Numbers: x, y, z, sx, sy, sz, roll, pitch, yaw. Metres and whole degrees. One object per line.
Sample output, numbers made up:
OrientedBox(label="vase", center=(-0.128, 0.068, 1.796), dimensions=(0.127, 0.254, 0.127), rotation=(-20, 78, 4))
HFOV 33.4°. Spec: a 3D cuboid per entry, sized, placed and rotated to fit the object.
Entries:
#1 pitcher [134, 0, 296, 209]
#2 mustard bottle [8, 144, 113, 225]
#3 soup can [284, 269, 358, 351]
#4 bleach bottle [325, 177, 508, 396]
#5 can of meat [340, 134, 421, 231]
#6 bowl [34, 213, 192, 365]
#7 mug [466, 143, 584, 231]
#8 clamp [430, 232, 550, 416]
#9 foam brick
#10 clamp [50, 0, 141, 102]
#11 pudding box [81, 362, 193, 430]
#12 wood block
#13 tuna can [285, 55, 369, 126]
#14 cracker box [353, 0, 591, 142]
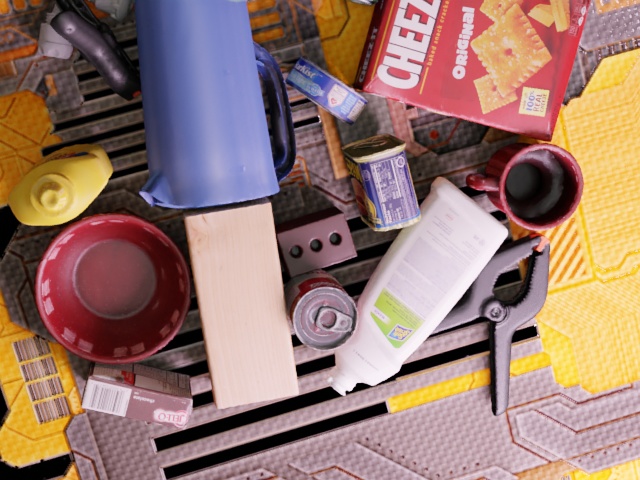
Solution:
OrientedBox(label="pitcher", center=(-0.112, -0.156, 1.080), dimensions=(0.145, 0.149, 0.243), rotation=(-5, 98, 8))
OrientedBox(label="mustard bottle", center=(-0.253, -0.052, 1.036), dimensions=(0.096, 0.192, 0.058), rotation=(-24, 103, -4))
OrientedBox(label="soup can", center=(-0.002, 0.072, 1.140), dimensions=(0.068, 0.102, 0.068), rotation=(-1, 100, -8))
OrientedBox(label="bleach bottle", center=(0.089, 0.059, 1.159), dimensions=(0.102, 0.068, 0.251), rotation=(40, 92, 6))
OrientedBox(label="can of meat", center=(0.065, -0.061, 1.127), dimensions=(0.057, 0.102, 0.084), rotation=(-17, 104, -6))
OrientedBox(label="bowl", center=(-0.217, 0.047, 1.129), dimensions=(0.162, 0.055, 0.162), rotation=(-1, 100, -8))
OrientedBox(label="mug", center=(0.215, -0.062, 1.157), dimensions=(0.117, 0.081, 0.093), rotation=(-2, 100, -8))
OrientedBox(label="clamp", center=(0.183, 0.077, 1.202), dimensions=(0.164, 0.036, 0.210), rotation=(26, 97, -10))
OrientedBox(label="foam brick", center=(-0.008, 0.001, 1.153), dimensions=(0.078, 0.051, 0.053), rotation=(-19, 102, -4))
OrientedBox(label="clamp", center=(-0.221, -0.193, 1.047), dimensions=(0.039, 0.120, 0.171), rotation=(-29, 131, 11))
OrientedBox(label="pudding box", center=(-0.193, 0.161, 1.136), dimensions=(0.113, 0.090, 0.039), rotation=(16, 96, -11))
OrientedBox(label="wood block", center=(-0.085, 0.062, 1.134), dimensions=(0.090, 0.090, 0.206), rotation=(-10, 101, -7))
OrientedBox(label="tuna can", center=(0.007, -0.155, 1.109), dimensions=(0.086, 0.086, 0.034), rotation=(32, 97, -12))
OrientedBox(label="cracker box", center=(0.162, -0.209, 1.128), dimensions=(0.213, 0.072, 0.164), rotation=(14, 97, -10))
